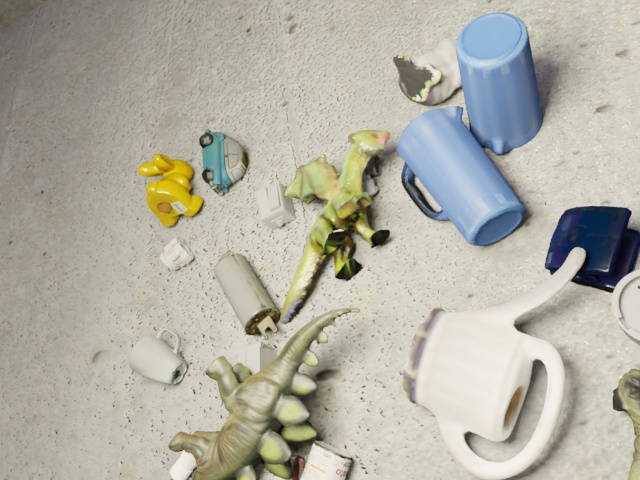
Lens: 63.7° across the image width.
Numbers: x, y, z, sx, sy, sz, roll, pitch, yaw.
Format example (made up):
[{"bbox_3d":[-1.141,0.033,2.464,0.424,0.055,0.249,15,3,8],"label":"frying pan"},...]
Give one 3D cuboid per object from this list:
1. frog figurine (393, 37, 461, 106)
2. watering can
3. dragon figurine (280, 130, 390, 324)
[{"bbox_3d":[0.245,-0.354,1.079,0.161,0.120,0.138,-31,32,-33],"label":"frog figurine"},{"bbox_3d":[0.250,0.158,0.760,0.225,0.103,0.350,14,81,36],"label":"watering can"},{"bbox_3d":[0.003,-0.052,1.024,0.406,0.121,0.248,-47,46,17],"label":"dragon figurine"}]
